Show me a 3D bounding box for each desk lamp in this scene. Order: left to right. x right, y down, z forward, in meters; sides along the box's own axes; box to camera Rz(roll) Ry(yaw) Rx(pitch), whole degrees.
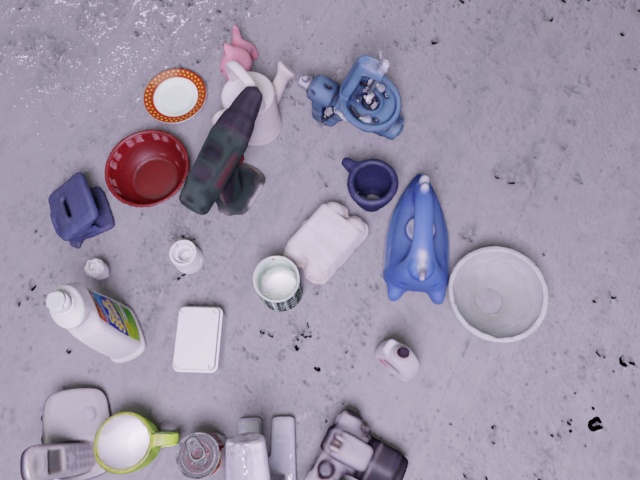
[{"bbox_3d":[-0.097,0.367,0.849,0.118,0.213,0.203,-4,72,2],"label":"desk lamp"}]

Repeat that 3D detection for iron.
[{"bbox_3d":[0.175,-0.024,1.002,0.118,0.141,0.258,3,72,4],"label":"iron"}]

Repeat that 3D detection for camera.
[{"bbox_3d":[0.061,0.359,0.904,0.136,0.101,0.143,25,75,11],"label":"camera"}]

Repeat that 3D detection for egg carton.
[{"bbox_3d":[0.010,0.004,1.039,0.107,0.069,0.150,38,78,14],"label":"egg carton"}]

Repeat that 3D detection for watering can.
[{"bbox_3d":[-0.127,-0.269,1.069,0.100,0.194,0.173,29,76,12],"label":"watering can"}]

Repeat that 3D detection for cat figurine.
[{"bbox_3d":[-0.165,-0.365,1.142,0.067,0.118,0.128,-2,72,2],"label":"cat figurine"}]

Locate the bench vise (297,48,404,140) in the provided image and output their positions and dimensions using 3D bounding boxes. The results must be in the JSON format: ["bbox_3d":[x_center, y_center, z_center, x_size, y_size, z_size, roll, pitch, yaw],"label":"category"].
[{"bbox_3d":[0.055,-0.265,1.045,0.207,0.220,0.121,3,72,4],"label":"bench vise"}]

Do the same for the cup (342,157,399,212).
[{"bbox_3d":[0.085,-0.098,1.055,0.117,0.095,0.092,40,78,14],"label":"cup"}]

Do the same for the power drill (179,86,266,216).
[{"bbox_3d":[-0.158,-0.134,1.019,0.075,0.208,0.230,26,75,11],"label":"power drill"}]

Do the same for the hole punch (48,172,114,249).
[{"bbox_3d":[-0.454,-0.055,1.068,0.101,0.091,0.108,-26,72,-6],"label":"hole punch"}]

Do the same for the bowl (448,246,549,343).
[{"bbox_3d":[0.301,0.100,0.991,0.167,0.075,0.167,-1,72,3],"label":"bowl"}]

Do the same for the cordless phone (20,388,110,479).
[{"bbox_3d":[-0.404,0.307,0.898,0.094,0.185,0.147,-15,72,-2],"label":"cordless phone"}]

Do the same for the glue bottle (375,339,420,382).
[{"bbox_3d":[0.127,0.188,0.919,0.078,0.173,0.037,36,77,13],"label":"glue bottle"}]
